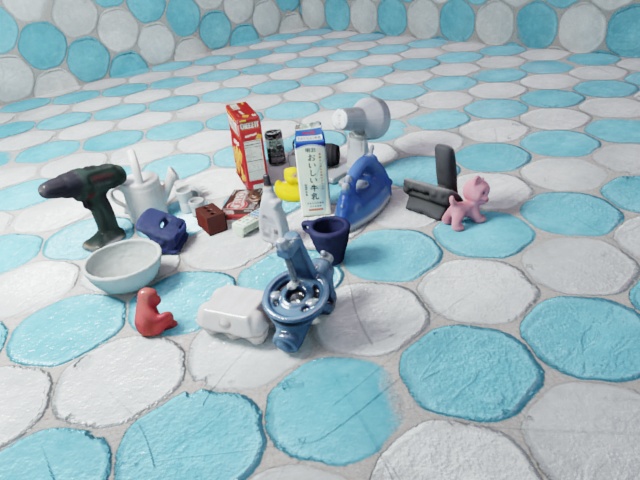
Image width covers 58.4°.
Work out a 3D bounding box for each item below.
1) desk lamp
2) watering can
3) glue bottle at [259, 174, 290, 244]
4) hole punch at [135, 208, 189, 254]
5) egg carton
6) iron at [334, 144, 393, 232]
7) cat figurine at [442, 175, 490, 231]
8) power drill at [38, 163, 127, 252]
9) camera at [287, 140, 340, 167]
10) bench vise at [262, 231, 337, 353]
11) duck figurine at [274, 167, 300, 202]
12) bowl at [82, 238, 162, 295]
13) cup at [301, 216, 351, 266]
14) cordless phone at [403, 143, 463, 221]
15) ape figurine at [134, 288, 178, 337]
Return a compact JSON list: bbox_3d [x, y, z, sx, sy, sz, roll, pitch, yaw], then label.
[{"bbox_3d":[0.104,-0.282,1.611,0.117,0.214,0.204,19,38,36],"label":"desk lamp"},{"bbox_3d":[-0.459,-0.146,1.494,0.173,0.194,0.100,-26,36,-31],"label":"watering can"},{"bbox_3d":[-0.112,-0.072,1.326,0.077,0.173,0.037,17,37,34],"label":"glue bottle"},{"bbox_3d":[-0.375,-0.025,1.373,0.101,0.091,0.108,-2,30,6],"label":"hole punch"},{"bbox_3d":[-0.152,0.139,1.070,0.150,0.069,0.107,7,32,21],"label":"egg carton"},{"bbox_3d":[0.095,-0.131,1.423,0.118,0.142,0.259,8,33,23],"label":"iron"},{"bbox_3d":[0.349,-0.097,1.343,0.128,0.118,0.067,-21,33,-24],"label":"cat figurine"},{"bbox_3d":[-0.552,-0.081,1.384,0.075,0.209,0.230,10,33,25],"label":"power drill"},{"bbox_3d":[-0.015,-0.257,1.701,0.136,0.101,0.143,2,31,14],"label":"camera"},{"bbox_3d":[-0.041,0.063,1.032,0.121,0.220,0.207,-2,30,8],"label":"bench vise"},{"bbox_3d":[-0.077,-0.157,1.554,0.104,0.086,0.078,9,33,24],"label":"duck figurine"},{"bbox_3d":[-0.417,0.068,1.236,0.167,0.075,0.167,-4,30,3],"label":"bowl"},{"bbox_3d":[0.011,0.004,1.250,0.117,0.095,0.092,13,35,29],"label":"cup"},{"bbox_3d":[0.273,-0.155,1.390,0.147,0.185,0.094,19,39,37],"label":"cordless phone"},{"bbox_3d":[-0.320,0.132,1.090,0.076,0.092,0.077,-21,33,-24],"label":"ape figurine"}]
